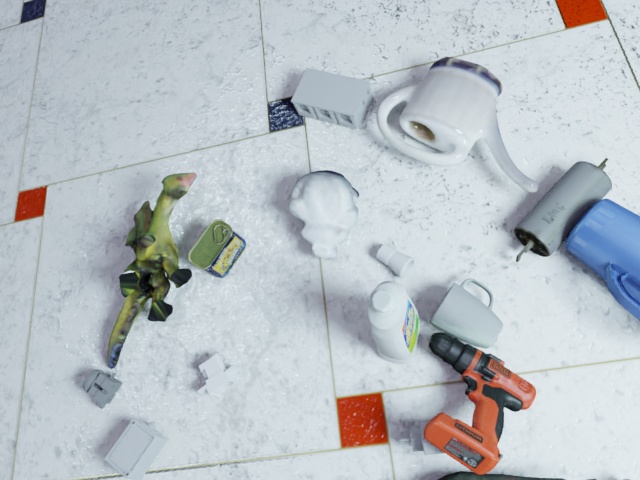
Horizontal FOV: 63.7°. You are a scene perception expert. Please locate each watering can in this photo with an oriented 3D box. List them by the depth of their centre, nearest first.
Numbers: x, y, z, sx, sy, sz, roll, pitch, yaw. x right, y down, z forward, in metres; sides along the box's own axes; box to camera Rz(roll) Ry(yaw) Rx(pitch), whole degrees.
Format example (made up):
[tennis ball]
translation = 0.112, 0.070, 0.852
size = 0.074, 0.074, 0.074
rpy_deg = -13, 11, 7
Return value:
[watering can]
translation = 0.282, -0.229, 0.995
size = 0.350, 0.102, 0.226
rpy_deg = 27, 77, 24

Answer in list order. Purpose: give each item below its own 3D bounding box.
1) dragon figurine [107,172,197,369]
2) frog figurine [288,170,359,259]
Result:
[dragon figurine]
translation = -0.359, 0.038, 1.055
size = 0.405, 0.121, 0.248
rpy_deg = -55, 34, 18
[frog figurine]
translation = 0.003, -0.050, 0.993
size = 0.137, 0.120, 0.163
rpy_deg = 16, 62, 0
